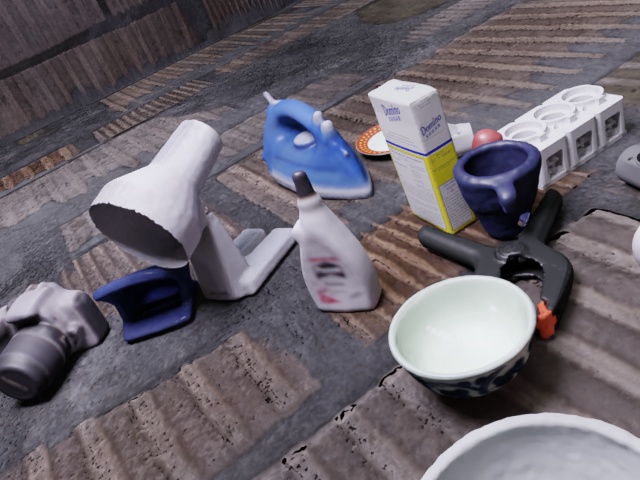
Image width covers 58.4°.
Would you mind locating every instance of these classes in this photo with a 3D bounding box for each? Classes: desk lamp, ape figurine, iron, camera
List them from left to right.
[{"bbox_3d":[-0.368,0.128,0.724,0.143,0.101,0.137,-14,31,15],"label":"camera"},{"bbox_3d":[-0.151,-0.025,0.709,0.117,0.214,0.203,0,37,34],"label":"desk lamp"},{"bbox_3d":[-0.012,-0.157,0.898,0.119,0.142,0.257,-34,32,-18],"label":"iron"},{"bbox_3d":[0.210,-0.092,0.695,0.076,0.092,0.078,-16,31,12],"label":"ape figurine"}]

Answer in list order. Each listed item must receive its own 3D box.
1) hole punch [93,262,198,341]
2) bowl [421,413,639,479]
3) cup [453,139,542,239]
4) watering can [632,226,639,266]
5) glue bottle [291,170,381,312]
[{"bbox_3d":[-0.224,0.062,0.742,0.108,0.091,0.101,-19,30,6],"label":"hole punch"},{"bbox_3d":[0.135,0.186,0.321,0.167,0.075,0.167,-17,31,11],"label":"bowl"},{"bbox_3d":[0.200,-0.043,0.621,0.091,0.095,0.117,-15,31,14],"label":"cup"},{"bbox_3d":[0.316,-0.040,0.441,0.173,0.194,0.100,-40,34,-26],"label":"watering can"},{"bbox_3d":[0.006,0.002,0.602,0.078,0.173,0.037,-7,34,25],"label":"glue bottle"}]
